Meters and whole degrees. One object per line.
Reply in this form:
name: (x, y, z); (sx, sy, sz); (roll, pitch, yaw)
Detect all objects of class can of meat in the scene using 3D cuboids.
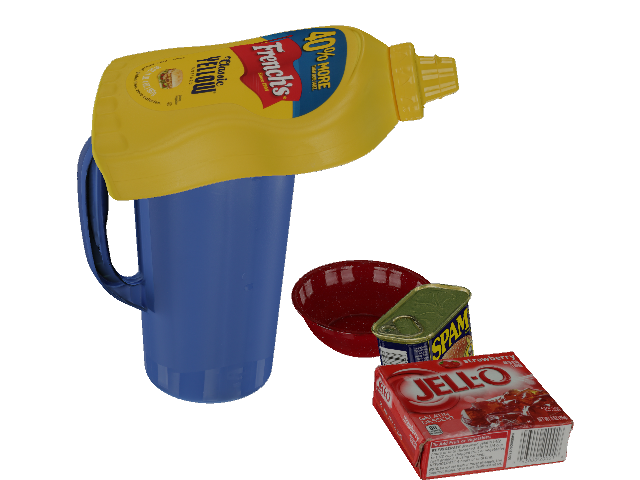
can of meat: (0.093, 0.097, 0.919); (0.058, 0.084, 0.101); (6, 26, 33)

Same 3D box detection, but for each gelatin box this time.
gelatin box: (0.082, 0.094, 0.588); (0.089, 0.030, 0.073); (-3, 26, -17)

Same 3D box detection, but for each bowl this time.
bowl: (0.048, 0.083, 1.187); (0.162, 0.055, 0.162); (0, 28, 0)

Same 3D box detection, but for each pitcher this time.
pitcher: (-0.097, 0.005, 0.850); (0.149, 0.243, 0.144); (11, 25, 14)

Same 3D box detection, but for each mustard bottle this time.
mustard bottle: (-0.022, -0.074, 0.574); (0.192, 0.058, 0.096); (-7, 42, 8)
